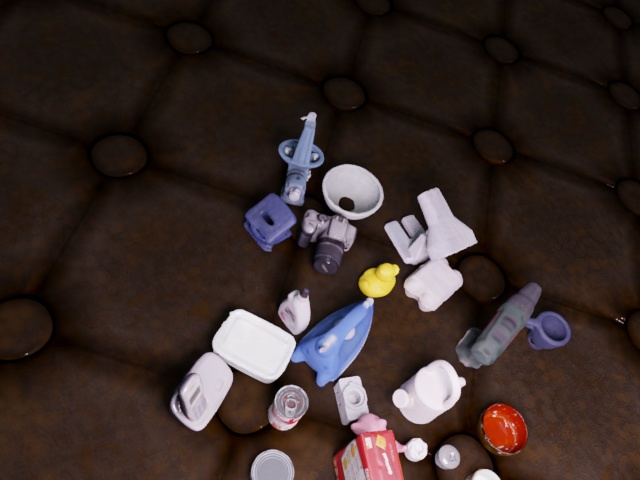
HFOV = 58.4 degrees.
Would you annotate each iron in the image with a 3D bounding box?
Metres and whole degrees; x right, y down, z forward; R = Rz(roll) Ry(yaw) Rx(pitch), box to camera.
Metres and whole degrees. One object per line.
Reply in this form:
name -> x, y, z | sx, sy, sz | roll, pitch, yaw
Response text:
iron -> 0.057, 0.197, 1.283 | 0.118, 0.141, 0.259 | 40, 57, 11

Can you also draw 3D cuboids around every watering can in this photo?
watering can -> 0.238, 0.324, 1.224 | 0.173, 0.194, 0.101 | -33, 72, -30

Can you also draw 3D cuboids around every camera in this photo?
camera -> 0.013, 0.005, 1.413 | 0.143, 0.100, 0.137 | 18, 56, -4

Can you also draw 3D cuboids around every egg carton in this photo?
egg carton -> 0.286, 0.108, 1.445 | 0.150, 0.069, 0.107 | -36, 74, -31

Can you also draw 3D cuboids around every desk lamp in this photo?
desk lamp -> 0.275, -0.019, 1.434 | 0.118, 0.213, 0.203 | -20, 66, -25

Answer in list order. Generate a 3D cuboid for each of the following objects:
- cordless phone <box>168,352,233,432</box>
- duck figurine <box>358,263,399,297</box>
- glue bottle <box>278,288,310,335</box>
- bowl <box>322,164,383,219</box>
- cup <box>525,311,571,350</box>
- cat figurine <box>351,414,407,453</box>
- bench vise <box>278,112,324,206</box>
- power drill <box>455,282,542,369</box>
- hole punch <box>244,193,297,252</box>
cordless phone -> -0.231, 0.281, 1.122 | 0.094, 0.185, 0.148 | 28, 56, 2
duck figurine -> 0.149, 0.091, 1.407 | 0.105, 0.086, 0.077 | -19, 66, -25
glue bottle -> -0.049, 0.146, 1.265 | 0.037, 0.173, 0.078 | -33, 72, -30
bowl -> 0.079, -0.115, 1.521 | 0.167, 0.074, 0.167 | 7, 58, -11
cup -> 0.548, 0.232, 1.428 | 0.118, 0.095, 0.092 | 17, 56, -5
cat figurine -> 0.121, 0.407, 1.186 | 0.127, 0.117, 0.067 | 31, 56, 5
bench vise -> -0.037, -0.202, 1.454 | 0.122, 0.219, 0.207 | -4, 60, -17
power drill -> 0.407, 0.212, 1.332 | 0.075, 0.208, 0.230 | 40, 57, 11
hole punch -> -0.123, -0.044, 1.410 | 0.101, 0.091, 0.108 | -32, 72, -30
